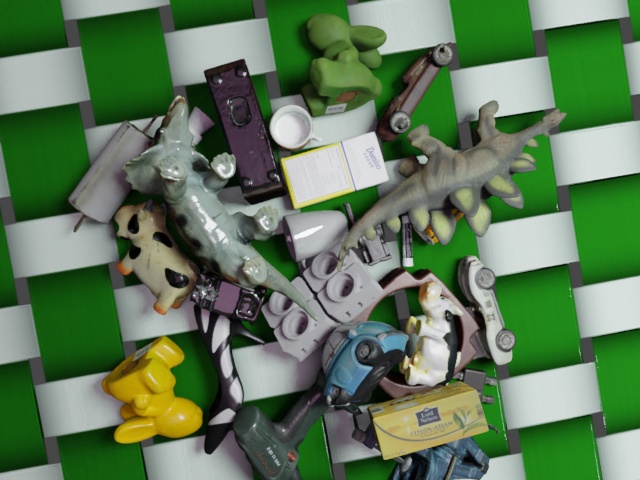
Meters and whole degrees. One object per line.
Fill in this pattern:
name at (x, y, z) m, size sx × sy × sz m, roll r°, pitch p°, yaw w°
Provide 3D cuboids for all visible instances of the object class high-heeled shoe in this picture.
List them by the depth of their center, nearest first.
high-heeled shoe at (-0.195, 0.235, 0.935) m, size 0.145 × 0.086 × 0.248 m, roll 24°, pitch 82°, yaw -6°

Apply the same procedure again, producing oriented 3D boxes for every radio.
radio at (-0.122, -0.178, 0.904) m, size 0.073 × 0.131 × 0.229 m, roll -19°, pitch 92°, yaw -2°

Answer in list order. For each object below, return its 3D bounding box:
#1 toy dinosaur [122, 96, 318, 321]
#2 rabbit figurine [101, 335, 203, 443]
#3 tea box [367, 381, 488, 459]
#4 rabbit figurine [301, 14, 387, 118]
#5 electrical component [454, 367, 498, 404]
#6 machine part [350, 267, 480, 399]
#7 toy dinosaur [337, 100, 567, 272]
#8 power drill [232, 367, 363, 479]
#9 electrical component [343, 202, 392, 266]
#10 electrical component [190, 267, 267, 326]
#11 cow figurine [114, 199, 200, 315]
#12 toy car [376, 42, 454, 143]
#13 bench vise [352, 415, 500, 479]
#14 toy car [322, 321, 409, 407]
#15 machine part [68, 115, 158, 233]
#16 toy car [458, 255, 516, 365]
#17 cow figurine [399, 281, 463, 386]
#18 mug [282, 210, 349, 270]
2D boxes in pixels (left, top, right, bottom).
toy dinosaur at (-0.166, -0.024, 0.839) m, size 0.131 × 0.192 × 0.404 m, roll -34°, pitch 98°, yaw -28°
rabbit figurine at (-0.281, 0.280, 0.920) m, size 0.162 × 0.122 × 0.173 m, roll -37°, pitch 112°, yaw 1°
tea box at (0.168, 0.285, 0.861) m, size 0.170 × 0.098 × 0.068 m, roll -14°, pitch 84°, yaw -1°
rabbit figurine at (0.036, -0.319, 0.922) m, size 0.159 × 0.121 × 0.170 m, roll -13°, pitch 77°, yaw -6°
electrical component at (0.280, 0.269, 0.991) m, size 0.094 × 0.021 × 0.063 m, roll 12°, pitch 91°, yaw -4°
machine part at (0.157, 0.163, 0.951) m, size 0.201 × 0.087 × 0.201 m, roll -42°, pitch 92°, yaw -2°
toy dinosaur at (0.214, -0.098, 0.891) m, size 0.471 × 0.105 × 0.199 m, roll -27°, pitch 56°, yaw -4°
power drill at (-0.030, 0.335, 0.936) m, size 0.207 × 0.086 × 0.231 m, roll -37°, pitch 120°, yaw -3°
electrical component at (0.082, -0.016, 0.949) m, size 0.048 × 0.075 × 0.119 m, roll -20°, pitch 90°, yaw -1°
electrical component at (-0.149, 0.090, 0.907) m, size 0.115 × 0.134 × 0.058 m, roll 22°, pitch 92°, yaw -3°
cow figurine at (-0.281, 0.016, 0.919) m, size 0.127 × 0.085 × 0.195 m, roll -45°, pitch 80°, yaw 9°
toy car at (0.162, -0.261, 0.939) m, size 0.053 × 0.089 × 0.202 m, roll 32°, pitch 91°, yaw -7°
bench vise at (0.172, 0.373, 0.942) m, size 0.240 × 0.129 × 0.223 m, roll 32°, pitch 87°, yaw -7°
toy car at (0.058, 0.185, 0.859) m, size 0.103 × 0.109 × 0.161 m, roll 46°, pitch 108°, yaw 35°
machine part at (-0.350, -0.116, 0.921) m, size 0.079 × 0.079 × 0.243 m, roll 34°, pitch 89°, yaw -3°
toy car at (0.295, 0.124, 0.962) m, size 0.056 × 0.073 × 0.201 m, roll -20°, pitch 93°, yaw -3°
cow figurine at (0.192, 0.154, 0.876) m, size 0.098 × 0.068 × 0.167 m, roll 11°, pitch 94°, yaw -9°
mug at (-0.002, -0.003, 0.943) m, size 0.107 × 0.081 × 0.109 m, roll -17°, pitch 102°, yaw -10°
